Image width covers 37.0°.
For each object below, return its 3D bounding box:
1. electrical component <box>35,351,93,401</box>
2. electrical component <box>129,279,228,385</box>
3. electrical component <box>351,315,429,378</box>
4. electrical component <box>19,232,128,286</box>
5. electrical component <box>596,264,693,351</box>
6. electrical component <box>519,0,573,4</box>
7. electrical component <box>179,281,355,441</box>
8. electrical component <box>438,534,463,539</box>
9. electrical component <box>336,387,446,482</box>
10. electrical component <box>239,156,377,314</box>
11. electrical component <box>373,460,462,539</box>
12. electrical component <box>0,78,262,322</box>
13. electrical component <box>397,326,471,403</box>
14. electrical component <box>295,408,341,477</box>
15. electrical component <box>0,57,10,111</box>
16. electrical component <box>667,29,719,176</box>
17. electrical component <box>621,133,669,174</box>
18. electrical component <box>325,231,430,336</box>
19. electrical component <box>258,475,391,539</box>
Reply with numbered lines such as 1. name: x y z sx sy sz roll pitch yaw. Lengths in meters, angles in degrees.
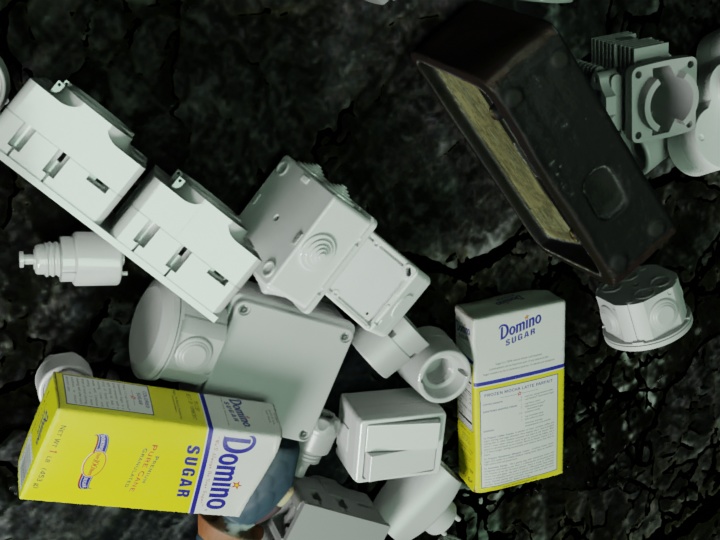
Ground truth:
1. electrical component: -0.222 0.091 0.814 0.043 0.062 0.043 -8 112 -19
2. electrical component: -0.140 0.047 0.820 0.051 0.080 0.080 16 104 -31
3. electrical component: 0.023 0.057 0.902 0.047 0.055 0.055 -42 119 2
4. electrical component: -0.210 -0.008 0.792 0.078 0.040 0.040 -1 110 -21
5. electrical component: 0.255 0.034 0.970 0.080 0.080 0.051 -25 112 -11
6. electrical component: 0.140 -0.240 0.832 0.095 0.054 0.059 -4 111 -20
7. electrical component: -0.076 0.072 0.867 0.109 0.056 0.108 17 103 -26
8. electrical component: 0.086 0.285 1.016 0.055 0.055 0.047 26 103 -28
9. electrical component: 0.034 0.143 0.935 0.096 0.061 0.061 -3 111 -20
10. electrical component: -0.048 -0.029 0.815 0.048 0.100 0.099 34 95 -42
11. electrical component: 0.062 0.216 0.984 0.077 0.044 0.079 -46 119 0
12. electrical component: -0.156 -0.054 0.734 0.186 0.105 0.060 39 91 -14
13. electrical component: 0.064 0.083 0.931 0.055 0.047 0.055 -8 113 -19
14. electrical component: -0.042 0.150 0.923 0.035 0.035 0.061 17 105 -26
15. electrical component: -0.264 -0.128 0.715 0.058 0.057 0.078 -22 116 -12
16. electrical component: 0.312 -0.148 0.896 0.052 0.074 0.138 26 75 -17
17. electrical component: 0.263 -0.115 0.937 0.065 0.044 0.044 -26 117 -15
18. electrical component: 0.000 0.000 0.857 0.061 0.096 0.061 -51 162 3
19. electrical component: -0.053 0.262 0.947 0.089 0.062 0.150 22 101 -27
